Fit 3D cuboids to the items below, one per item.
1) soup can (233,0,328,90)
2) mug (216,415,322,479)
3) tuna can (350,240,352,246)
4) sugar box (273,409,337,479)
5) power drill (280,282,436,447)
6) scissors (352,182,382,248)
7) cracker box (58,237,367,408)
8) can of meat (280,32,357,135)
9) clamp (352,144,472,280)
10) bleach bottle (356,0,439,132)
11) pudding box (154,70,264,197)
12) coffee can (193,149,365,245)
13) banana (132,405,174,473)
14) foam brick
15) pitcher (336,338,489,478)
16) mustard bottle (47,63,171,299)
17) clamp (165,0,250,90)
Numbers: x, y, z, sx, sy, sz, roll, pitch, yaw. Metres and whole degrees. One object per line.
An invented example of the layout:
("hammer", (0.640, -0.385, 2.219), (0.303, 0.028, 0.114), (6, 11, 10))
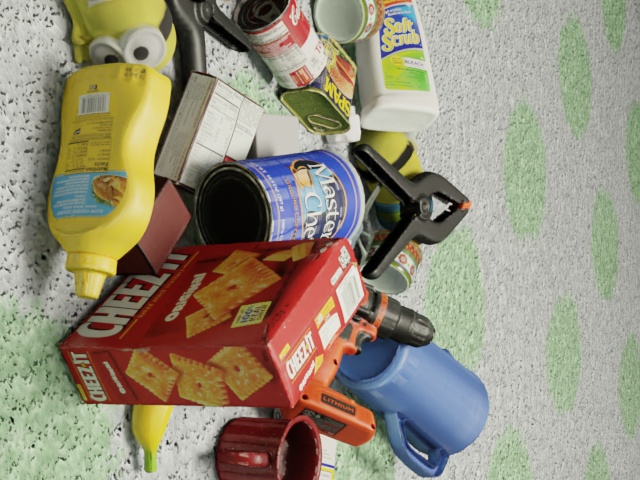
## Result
("soup can", (-0.041, -0.221, 1.168), (0.102, 0.069, 0.068), (52, 46, -47))
("mug", (-0.060, 0.225, 1.099), (0.117, 0.082, 0.093), (15, 76, -60))
("tuna can", (-0.008, 0.001, 1.201), (0.086, 0.086, 0.034), (-53, 135, -49))
("sugar box", (-0.023, 0.276, 1.205), (0.093, 0.048, 0.176), (33, 57, -57))
("power drill", (0.038, 0.133, 1.204), (0.184, 0.057, 0.187), (22, 51, -11))
("scissors", (0.043, 0.006, 1.326), (0.201, 0.016, 0.096), (-48, 139, -34))
("cracker box", (-0.090, 0.067, 0.914), (0.164, 0.214, 0.072), (-52, 132, -49))
("can of meat", (0.001, -0.184, 1.258), (0.102, 0.058, 0.084), (42, 51, -54))
("clamp", (0.116, -0.049, 1.351), (0.209, 0.036, 0.164), (-14, 99, -43))
("bleach bottle", (0.084, -0.264, 1.373), (0.102, 0.068, 0.251), (2, 67, -24))
("pudding box", (-0.108, -0.097, 1.043), (0.089, 0.039, 0.113), (27, 81, -57))
("coffee can", (-0.038, -0.032, 1.041), (0.140, 0.103, 0.103), (-13, 100, -49))
("banana", (-0.134, 0.123, 1.021), (0.070, 0.037, 0.197), (89, 22, -47))
("foam brick", (-0.161, -0.012, 0.956), (0.051, 0.053, 0.078), (64, 37, -37))
("pitcher", (0.114, 0.193, 1.377), (0.145, 0.149, 0.242), (-45, 139, 2))
("mustard bottle", (-0.179, -0.046, 0.879), (0.058, 0.096, 0.191), (28, 65, -58))
("clamp", (-0.126, -0.214, 1.046), (0.171, 0.039, 0.120), (59, 37, -43))
